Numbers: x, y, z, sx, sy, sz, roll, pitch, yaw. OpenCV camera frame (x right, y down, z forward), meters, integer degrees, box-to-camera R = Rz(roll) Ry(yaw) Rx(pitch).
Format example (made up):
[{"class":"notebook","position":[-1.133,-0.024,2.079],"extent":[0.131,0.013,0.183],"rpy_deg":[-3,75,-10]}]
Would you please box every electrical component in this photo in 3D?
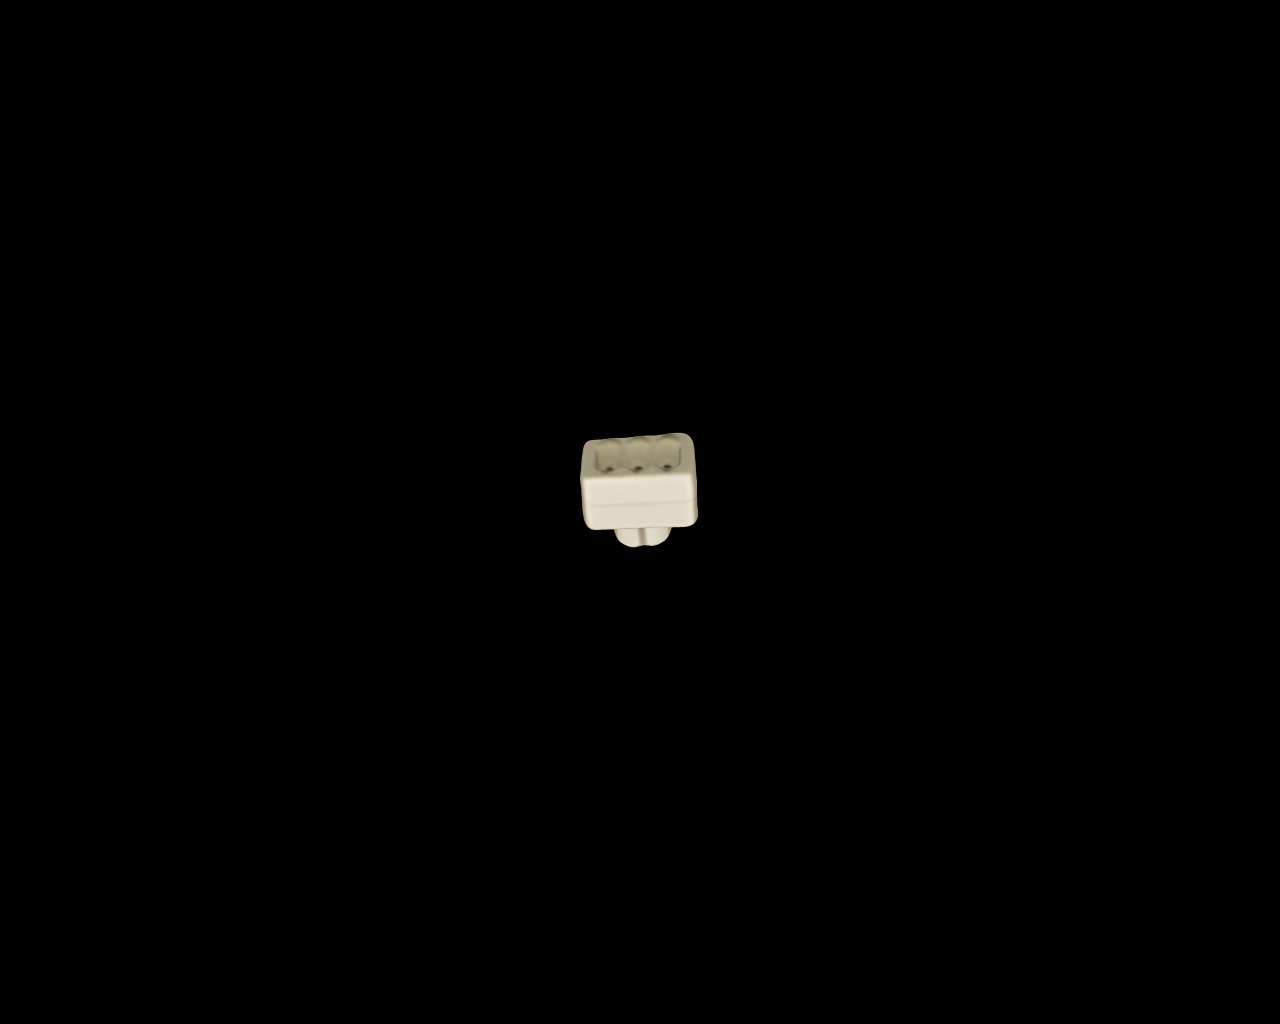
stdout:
[{"class":"electrical component","position":[0.001,-0.003,0.650],"extent":[0.066,0.076,0.047],"rpy_deg":[-3,35,2]}]
